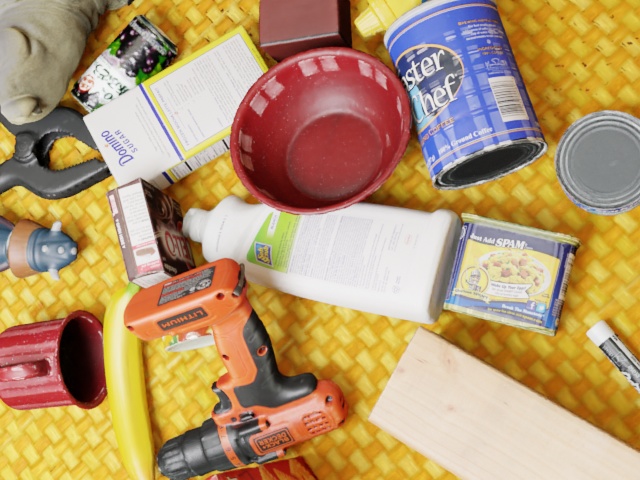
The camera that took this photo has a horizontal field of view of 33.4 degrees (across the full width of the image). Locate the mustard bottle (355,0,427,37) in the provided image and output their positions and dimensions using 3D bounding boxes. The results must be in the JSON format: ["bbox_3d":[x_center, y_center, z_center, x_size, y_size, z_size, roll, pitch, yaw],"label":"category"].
[{"bbox_3d":[0.115,-0.239,0.940,0.192,0.096,0.058,-32,74,10],"label":"mustard bottle"}]

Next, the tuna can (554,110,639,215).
[{"bbox_3d":[0.244,-0.064,0.905,0.086,0.033,0.086,-3,80,17],"label":"tuna can"}]

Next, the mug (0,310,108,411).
[{"bbox_3d":[-0.258,0.117,0.992,0.082,0.117,0.093,-9,91,20],"label":"mug"}]

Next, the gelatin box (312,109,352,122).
[{"bbox_3d":[-0.002,-0.089,0.987,0.089,0.030,0.073,-25,74,11],"label":"gelatin box"}]

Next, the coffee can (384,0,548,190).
[{"bbox_3d":[0.124,-0.126,0.916,0.103,0.102,0.140,-20,76,13],"label":"coffee can"}]

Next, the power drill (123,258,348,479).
[{"bbox_3d":[-0.091,0.118,0.920,0.184,0.057,0.187,-23,118,12],"label":"power drill"}]

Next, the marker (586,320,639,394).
[{"bbox_3d":[0.266,0.117,0.877,0.020,0.020,0.121,-42,72,7],"label":"marker"}]

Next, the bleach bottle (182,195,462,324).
[{"bbox_3d":[-0.006,0.001,0.959,0.251,0.068,0.102,13,78,22],"label":"bleach bottle"}]

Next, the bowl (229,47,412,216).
[{"bbox_3d":[0.005,-0.086,0.930,0.162,0.055,0.162,-6,66,14],"label":"bowl"}]

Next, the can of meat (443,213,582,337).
[{"bbox_3d":[0.162,0.030,0.904,0.102,0.057,0.084,13,87,19],"label":"can of meat"}]

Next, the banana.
[{"bbox_3d":[-0.179,0.131,0.992,0.037,0.070,0.198,-4,86,-18],"label":"banana"}]

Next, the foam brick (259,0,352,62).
[{"bbox_3d":[-0.013,-0.202,0.998,0.078,0.053,0.051,-6,80,15],"label":"foam brick"}]

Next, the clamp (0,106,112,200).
[{"bbox_3d":[-0.297,-0.080,1.074,0.210,0.036,0.164,13,85,16],"label":"clamp"}]

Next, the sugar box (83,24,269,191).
[{"bbox_3d":[-0.124,-0.117,1.009,0.176,0.048,0.093,-30,73,2],"label":"sugar box"}]

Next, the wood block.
[{"bbox_3d":[0.155,0.162,0.867,0.206,0.090,0.090,29,91,19],"label":"wood block"}]

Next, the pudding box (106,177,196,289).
[{"bbox_3d":[-0.150,0.001,0.976,0.039,0.113,0.090,-19,77,9],"label":"pudding box"}]

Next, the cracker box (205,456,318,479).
[{"bbox_3d":[-0.089,0.253,0.863,0.164,0.213,0.072,-40,73,8],"label":"cracker box"}]
